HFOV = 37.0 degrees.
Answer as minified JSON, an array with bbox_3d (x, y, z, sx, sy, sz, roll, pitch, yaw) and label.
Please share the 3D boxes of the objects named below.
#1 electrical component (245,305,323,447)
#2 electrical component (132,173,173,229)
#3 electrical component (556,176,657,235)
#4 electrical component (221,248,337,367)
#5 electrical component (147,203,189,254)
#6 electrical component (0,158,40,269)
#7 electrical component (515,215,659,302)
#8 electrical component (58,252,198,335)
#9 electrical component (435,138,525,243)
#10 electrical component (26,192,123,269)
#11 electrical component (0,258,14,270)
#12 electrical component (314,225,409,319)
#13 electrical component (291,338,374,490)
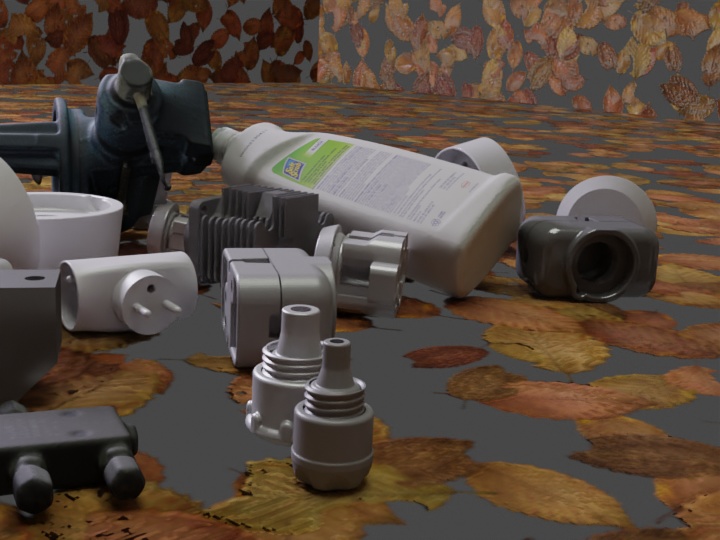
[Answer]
[{"bbox_3d":[-0.028,0.048,0.498,0.048,0.062,0.048,3,13,-1],"label":"electrical component"},{"bbox_3d":[-0.194,-0.068,0.988,0.045,0.055,0.045,2,13,-1],"label":"electrical component"},{"bbox_3d":[0.205,-0.038,0.887,0.080,0.080,0.051,7,8,20],"label":"electrical component"},{"bbox_3d":[-0.048,0.020,0.634,0.059,0.053,0.095,0,13,-13],"label":"electrical component"},{"bbox_3d":[-0.133,-0.025,0.839,0.055,0.048,0.066,11,13,4],"label":"electrical component"},{"bbox_3d":[-0.258,-0.020,0.663,0.108,0.108,0.060,10,21,30],"label":"electrical component"},{"bbox_3d":[0.172,-0.009,0.808,0.095,0.053,0.059,0,13,-10],"label":"electrical component"},{"bbox_3d":[-0.135,0.017,0.656,0.077,0.043,0.079,-6,16,-33],"label":"electrical component"},{"bbox_3d":[0.107,-0.068,0.964,0.064,0.099,0.099,-12,19,-31],"label":"electrical component"},{"bbox_3d":[-0.218,-0.016,0.741,0.108,0.060,0.108,3,13,-1],"label":"electrical component"},{"bbox_3d":[-0.228,0.021,0.589,0.078,0.058,0.057,10,12,29],"label":"electrical component"},{"bbox_3d":[0.000,0.000,0.727,0.057,0.058,0.078,7,13,7],"label":"electrical component"},{"bbox_3d":[-0.011,0.059,0.452,0.035,0.061,0.035,3,13,-1],"label":"electrical component"}]
